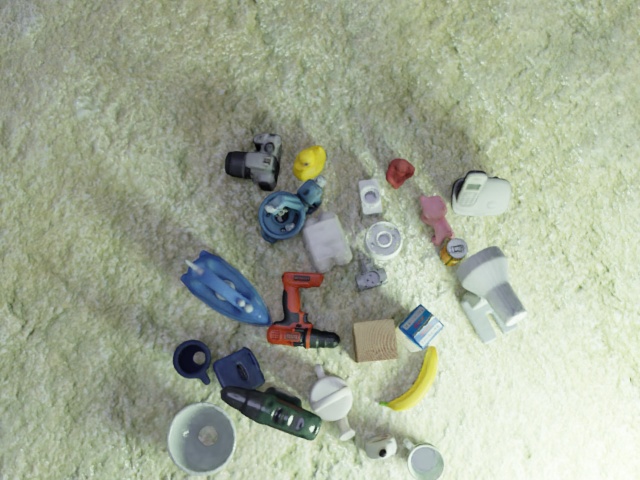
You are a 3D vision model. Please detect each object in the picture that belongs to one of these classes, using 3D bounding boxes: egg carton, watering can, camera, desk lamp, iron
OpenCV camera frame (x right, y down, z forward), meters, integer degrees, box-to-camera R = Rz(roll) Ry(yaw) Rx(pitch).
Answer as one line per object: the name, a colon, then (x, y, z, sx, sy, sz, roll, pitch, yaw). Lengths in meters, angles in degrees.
egg carton: (0.013, 0.005, 1.461, 0.107, 0.069, 0.150, -21, 78, -3)
watering can: (0.031, 0.370, 1.319, 0.172, 0.194, 0.101, 43, 83, 10)
camera: (-0.174, -0.212, 1.496, 0.136, 0.101, 0.143, 8, 78, 4)
desk lamp: (0.404, 0.131, 1.348, 0.118, 0.213, 0.203, -27, 78, -4)
iron: (-0.226, 0.127, 1.405, 0.258, 0.141, 0.119, 35, 81, 8)

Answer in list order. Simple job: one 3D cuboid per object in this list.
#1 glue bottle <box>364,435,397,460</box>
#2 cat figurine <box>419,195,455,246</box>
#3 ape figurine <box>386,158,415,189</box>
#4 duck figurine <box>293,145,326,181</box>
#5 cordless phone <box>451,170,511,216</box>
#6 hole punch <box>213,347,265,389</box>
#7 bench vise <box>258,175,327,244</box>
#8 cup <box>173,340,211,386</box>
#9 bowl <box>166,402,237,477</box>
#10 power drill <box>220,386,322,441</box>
glue bottle: (0.141, 0.476, 1.304, 0.078, 0.173, 0.037, -19, 78, -2)
cat figurine: (0.298, -0.058, 1.441, 0.067, 0.118, 0.128, -26, 78, -4)
ape figurine: (0.209, -0.182, 1.483, 0.078, 0.092, 0.076, -5, 78, 1)
duck figurine: (-0.030, -0.212, 1.499, 0.077, 0.086, 0.104, 40, 82, 9)
cordless phone: (0.407, -0.124, 1.417, 0.147, 0.185, 0.094, -1, 78, 2)
hole punch: (-0.195, 0.322, 1.389, 0.101, 0.091, 0.108, -29, 79, -4)
bench vise: (-0.078, -0.097, 1.408, 0.121, 0.220, 0.207, 28, 80, 8)
cup: (-0.294, 0.301, 1.394, 0.092, 0.095, 0.117, -36, 79, -6)
bowl: (-0.276, 0.471, 1.368, 0.167, 0.075, 0.167, 0, 78, 2)
power drill: (-0.106, 0.388, 1.312, 0.229, 0.208, 0.076, 20, 79, 6)
